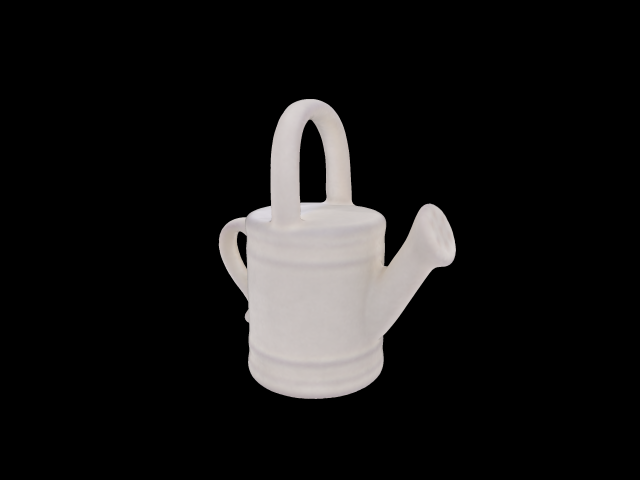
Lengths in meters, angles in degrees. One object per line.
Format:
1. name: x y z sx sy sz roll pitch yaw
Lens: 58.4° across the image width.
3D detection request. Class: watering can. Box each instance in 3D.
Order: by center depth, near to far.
1. watering can: 0.005 0.001 0.402 0.172 0.194 0.101 2 14 7
